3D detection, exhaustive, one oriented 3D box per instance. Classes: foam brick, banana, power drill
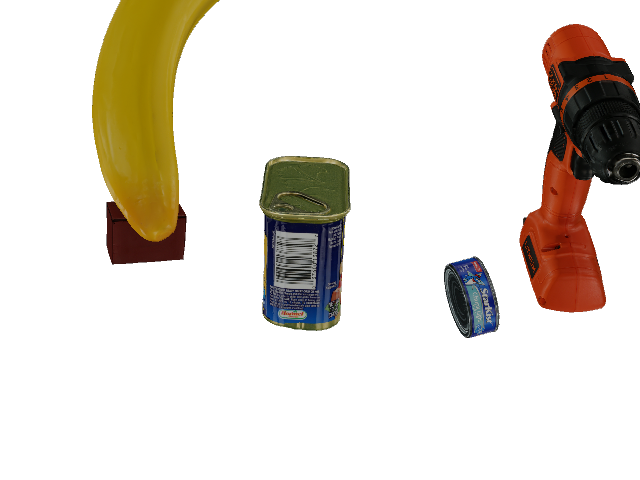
[{"bbox_3d":[-0.185,-0.011,1.127,0.078,0.051,0.053,-4,24,-17],"label":"foam brick"},{"bbox_3d":[-0.071,-0.090,0.510,0.069,0.197,0.037,14,-32,8],"label":"banana"},{"bbox_3d":[0.191,-0.041,0.778,0.057,0.188,0.184,2,36,0],"label":"power drill"}]

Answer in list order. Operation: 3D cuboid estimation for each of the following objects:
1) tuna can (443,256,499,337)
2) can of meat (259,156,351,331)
[{"bbox_3d":[0.164,0.063,1.169,0.033,0.086,0.086,-14,2,-7],"label":"tuna can"},{"bbox_3d":[-0.011,0.001,0.712,0.057,0.084,0.102,3,25,-1],"label":"can of meat"}]
